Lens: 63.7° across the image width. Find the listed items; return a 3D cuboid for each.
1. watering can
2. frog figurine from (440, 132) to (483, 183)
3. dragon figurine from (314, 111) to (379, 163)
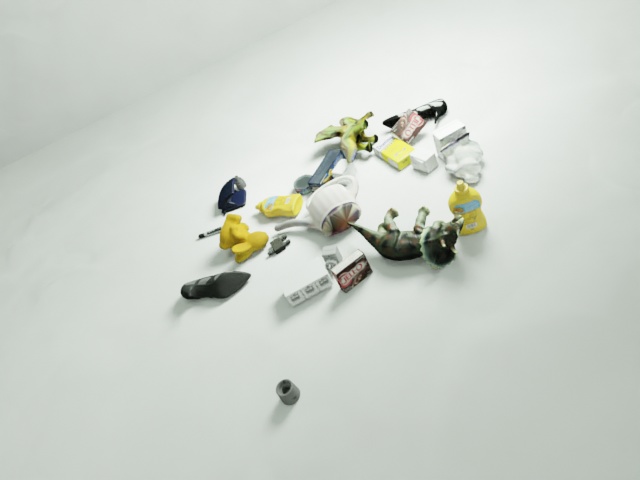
[{"bbox_3d":[0.006,-0.091,1.809,0.347,0.102,0.229,-38,41,3],"label":"watering can"},{"bbox_3d":[0.494,-0.262,1.742,0.138,0.121,0.161,-25,76,-9],"label":"frog figurine"},{"bbox_3d":[0.090,-0.405,2.052,0.242,0.120,0.419,-2,33,29],"label":"dragon figurine"}]
